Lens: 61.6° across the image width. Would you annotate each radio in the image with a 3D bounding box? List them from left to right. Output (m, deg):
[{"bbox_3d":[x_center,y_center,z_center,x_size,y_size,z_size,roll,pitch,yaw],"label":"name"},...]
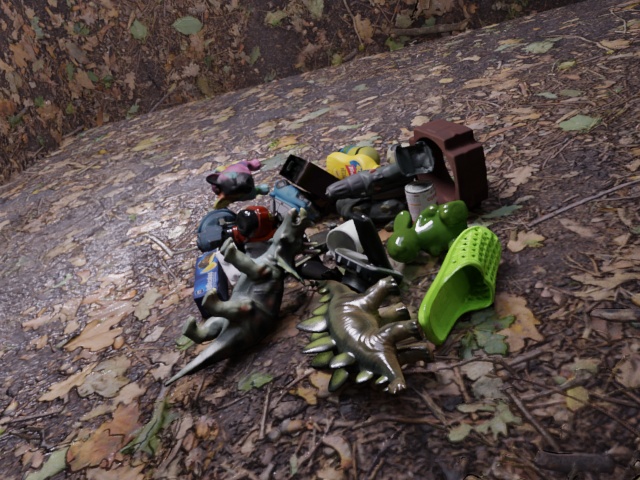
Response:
[{"bbox_3d":[-0.025,-0.169,1.470,0.073,0.131,0.230,-60,20,3],"label":"radio"}]

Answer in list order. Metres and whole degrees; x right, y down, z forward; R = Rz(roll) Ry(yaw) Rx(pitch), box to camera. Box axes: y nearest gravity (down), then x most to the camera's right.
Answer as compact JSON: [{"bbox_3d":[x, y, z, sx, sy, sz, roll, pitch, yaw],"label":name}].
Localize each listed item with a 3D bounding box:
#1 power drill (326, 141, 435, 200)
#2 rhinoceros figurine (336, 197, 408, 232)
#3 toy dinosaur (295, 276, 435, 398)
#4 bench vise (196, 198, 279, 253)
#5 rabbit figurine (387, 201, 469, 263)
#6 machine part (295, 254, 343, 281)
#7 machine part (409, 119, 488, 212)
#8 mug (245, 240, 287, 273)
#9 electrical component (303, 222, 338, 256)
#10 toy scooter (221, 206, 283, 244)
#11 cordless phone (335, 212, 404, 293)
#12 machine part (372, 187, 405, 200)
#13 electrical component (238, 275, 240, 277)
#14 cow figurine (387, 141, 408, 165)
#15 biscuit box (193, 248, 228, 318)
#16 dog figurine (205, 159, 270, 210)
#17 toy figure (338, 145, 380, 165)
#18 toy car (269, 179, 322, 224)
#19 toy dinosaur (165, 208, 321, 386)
[{"bbox_3d":[0.150,-0.149,1.243,0.232,0.086,0.207,-14,-11,-29],"label":"power drill"},{"bbox_3d":[0.121,-0.076,1.324,0.191,0.073,0.112,4,37,34],"label":"rhinoceros figurine"},{"bbox_3d":[0.060,0.146,0.939,0.199,0.105,0.472,-23,18,0],"label":"toy dinosaur"},{"bbox_3d":[-0.232,-0.040,1.424,0.224,0.128,0.241,-25,33,-17],"label":"bench vise"},{"bbox_3d":[0.209,-0.015,1.114,0.170,0.121,0.159,-21,21,-10],"label":"rabbit figurine"},{"bbox_3d":[-0.010,0.065,1.190,0.084,0.039,0.139,-27,26,-33],"label":"machine part"},{"bbox_3d":[0.299,-0.170,1.251,0.087,0.201,0.201,-21,28,-14],"label":"machine part"},{"bbox_3d":[-0.132,0.037,1.248,0.107,0.109,0.081,-8,65,42],"label":"mug"},{"bbox_3d":[-0.001,-0.004,1.297,0.102,0.045,0.078,-18,27,1],"label":"electrical component"},{"bbox_3d":[-0.143,-0.033,1.256,0.135,0.075,0.184,-8,-11,-31],"label":"toy scooter"},{"bbox_3d":[0.079,0.017,1.069,0.089,0.184,0.147,-35,32,-19],"label":"cordless phone"},{"bbox_3d":[0.160,-0.145,1.420,0.243,0.079,0.079,-8,30,20],"label":"machine part"},{"bbox_3d":[-0.141,0.105,1.159,0.119,0.074,0.048,-38,35,-27],"label":"electrical component"},{"bbox_3d":[0.236,-0.235,1.503,0.127,0.085,0.195,3,12,22],"label":"cow figurine"},{"bbox_3d":[-0.252,0.097,1.248,0.059,0.062,0.203,-20,28,-1],"label":"biscuit box"},{"bbox_3d":[-0.238,-0.138,1.380,0.192,0.108,0.219,-7,13,26],"label":"dog figurine"},{"bbox_3d":[0.110,-0.244,1.611,0.082,0.089,0.180,-33,33,-13],"label":"toy figure"},{"bbox_3d":[-0.078,-0.086,1.447,0.103,0.109,0.162,-49,47,-8],"label":"toy car"},{"bbox_3d":[-0.135,0.123,1.051,0.131,0.192,0.405,-29,36,65],"label":"toy dinosaur"}]
